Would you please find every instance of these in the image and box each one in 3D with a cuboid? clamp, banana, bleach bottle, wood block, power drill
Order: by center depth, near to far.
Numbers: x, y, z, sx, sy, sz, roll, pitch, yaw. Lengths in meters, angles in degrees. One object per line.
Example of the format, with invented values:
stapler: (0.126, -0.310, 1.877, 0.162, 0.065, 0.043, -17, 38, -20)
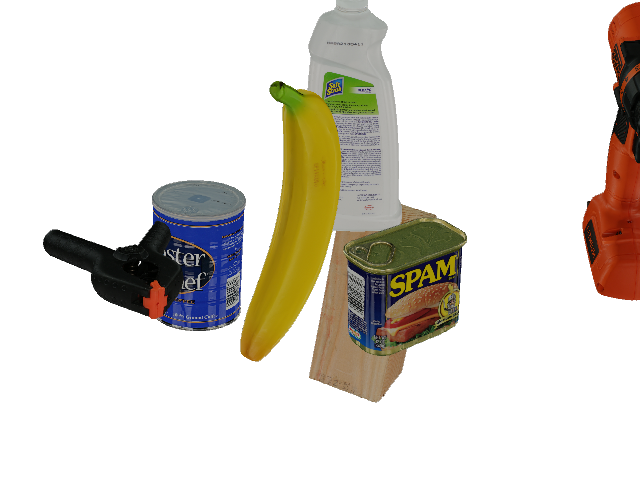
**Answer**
banana: (-0.019, -0.016, 0.679, 0.069, 0.198, 0.037, -18, 37, -38)
power drill: (0.229, -0.051, 0.752, 0.057, 0.188, 0.184, 4, 37, 6)
clamp: (-0.164, 0.021, 0.958, 0.120, 0.039, 0.172, -16, 31, -31)
bleach bottle: (0.037, -0.132, 1.079, 0.102, 0.251, 0.068, 0, 31, -2)
wood block: (0.059, 0.065, 1.214, 0.090, 0.206, 0.090, 18, 24, 17)

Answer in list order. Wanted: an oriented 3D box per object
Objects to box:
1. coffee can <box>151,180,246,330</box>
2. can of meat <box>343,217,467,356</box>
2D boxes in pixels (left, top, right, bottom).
coffee can: (-0.137, 0.016, 1.196, 0.103, 0.140, 0.103, 3, 24, -2)
can of meat: (0.070, 0.038, 0.881, 0.101, 0.084, 0.058, -18, 32, -29)
